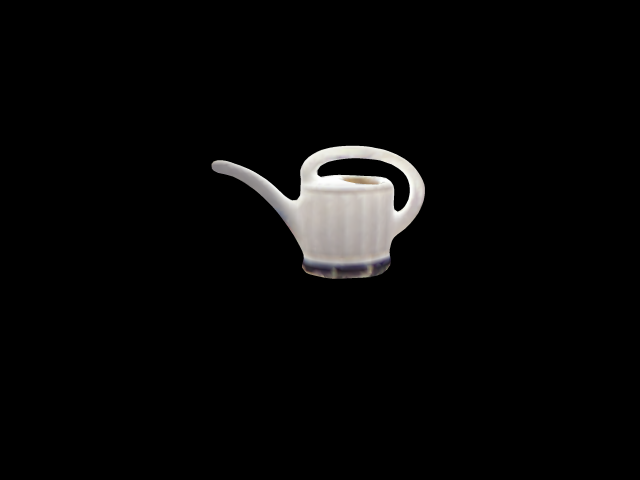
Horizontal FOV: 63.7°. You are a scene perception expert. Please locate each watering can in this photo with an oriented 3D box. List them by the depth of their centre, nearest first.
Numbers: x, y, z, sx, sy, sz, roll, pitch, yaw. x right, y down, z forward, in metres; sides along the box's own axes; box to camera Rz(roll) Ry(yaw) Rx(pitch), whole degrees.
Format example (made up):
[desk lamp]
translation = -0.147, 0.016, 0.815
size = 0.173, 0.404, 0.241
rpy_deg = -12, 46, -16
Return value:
[watering can]
translation = 0.003, -0.043, 0.850
size = 0.348, 0.222, 0.105
rpy_deg = -2, 14, -7
